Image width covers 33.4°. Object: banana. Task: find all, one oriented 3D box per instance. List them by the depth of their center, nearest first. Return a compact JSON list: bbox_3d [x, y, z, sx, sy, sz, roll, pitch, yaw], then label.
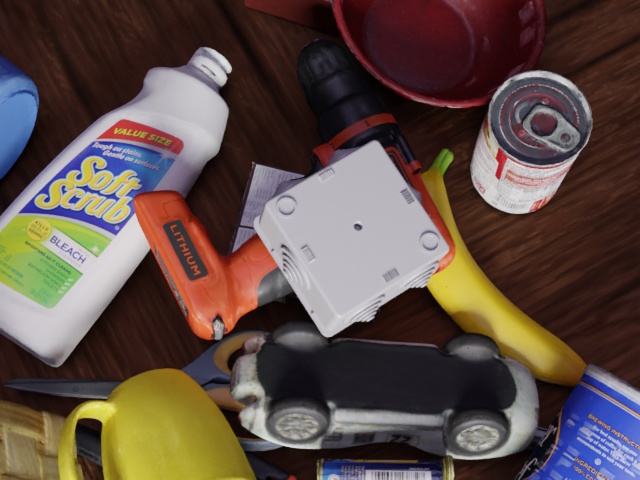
[{"bbox_3d":[0.111,0.026,0.746,0.069,0.037,0.198,-27,75,-6],"label":"banana"}]

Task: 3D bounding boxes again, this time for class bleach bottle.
[{"bbox_3d":[-0.151,-0.039,0.759,0.102,0.068,0.250,31,74,9],"label":"bleach bottle"}]

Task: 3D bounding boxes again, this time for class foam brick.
[{"bbox_3d":[-0.015,-0.199,0.809,0.078,0.053,0.051,20,74,6],"label":"foam brick"}]

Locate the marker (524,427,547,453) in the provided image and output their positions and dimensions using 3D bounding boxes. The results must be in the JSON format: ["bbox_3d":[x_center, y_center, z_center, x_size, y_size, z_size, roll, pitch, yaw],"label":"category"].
[{"bbox_3d":[0.175,0.142,0.719,0.121,0.020,0.020,13,74,5],"label":"marker"}]

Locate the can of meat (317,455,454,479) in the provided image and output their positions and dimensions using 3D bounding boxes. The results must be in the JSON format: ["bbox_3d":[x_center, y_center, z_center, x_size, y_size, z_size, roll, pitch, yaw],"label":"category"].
[{"bbox_3d":[0.040,0.167,0.672,0.084,0.102,0.057,1,72,3],"label":"can of meat"}]

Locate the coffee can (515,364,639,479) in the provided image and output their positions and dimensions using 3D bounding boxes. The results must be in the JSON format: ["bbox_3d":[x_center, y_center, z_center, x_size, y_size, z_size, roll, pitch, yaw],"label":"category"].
[{"bbox_3d":[0.171,0.162,0.655,0.103,0.102,0.140,33,89,10],"label":"coffee can"}]

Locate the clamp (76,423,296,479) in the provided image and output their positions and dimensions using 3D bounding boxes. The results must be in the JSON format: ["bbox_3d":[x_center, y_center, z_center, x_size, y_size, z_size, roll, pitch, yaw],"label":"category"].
[{"bbox_3d":[-0.101,0.182,0.700,0.171,0.039,0.120,2,70,2],"label":"clamp"}]

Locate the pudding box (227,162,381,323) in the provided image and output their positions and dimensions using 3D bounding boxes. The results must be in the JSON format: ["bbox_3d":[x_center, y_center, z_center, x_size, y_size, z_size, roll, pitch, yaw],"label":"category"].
[{"bbox_3d":[-0.005,0.001,0.756,0.113,0.039,0.090,14,71,2],"label":"pudding box"}]

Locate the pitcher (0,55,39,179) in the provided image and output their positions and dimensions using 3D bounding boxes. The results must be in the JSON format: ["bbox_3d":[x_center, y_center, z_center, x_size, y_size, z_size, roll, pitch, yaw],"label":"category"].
[{"bbox_3d":[-0.321,-0.136,0.765,0.243,0.145,0.149,33,88,6],"label":"pitcher"}]

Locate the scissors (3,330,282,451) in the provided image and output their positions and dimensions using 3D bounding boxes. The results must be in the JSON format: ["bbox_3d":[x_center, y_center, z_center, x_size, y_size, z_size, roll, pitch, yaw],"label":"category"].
[{"bbox_3d":[-0.106,0.089,0.734,0.202,0.016,0.096,15,55,11],"label":"scissors"}]

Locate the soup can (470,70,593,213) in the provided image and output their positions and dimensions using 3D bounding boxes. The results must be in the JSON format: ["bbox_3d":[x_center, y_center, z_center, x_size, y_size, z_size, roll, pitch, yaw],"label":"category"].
[{"bbox_3d":[0.143,-0.064,0.739,0.068,0.102,0.068,0,73,1],"label":"soup can"}]

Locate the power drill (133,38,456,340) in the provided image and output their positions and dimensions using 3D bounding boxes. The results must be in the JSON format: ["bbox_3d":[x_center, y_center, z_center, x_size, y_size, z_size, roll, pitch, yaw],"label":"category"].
[{"bbox_3d":[-0.025,-0.031,0.712,0.187,0.057,0.184,-25,75,-11],"label":"power drill"}]

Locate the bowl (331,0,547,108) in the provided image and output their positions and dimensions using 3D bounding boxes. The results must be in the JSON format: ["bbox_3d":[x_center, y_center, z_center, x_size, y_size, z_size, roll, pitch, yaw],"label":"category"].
[{"bbox_3d":[0.081,-0.160,0.784,0.162,0.055,0.162,4,71,-12],"label":"bowl"}]
